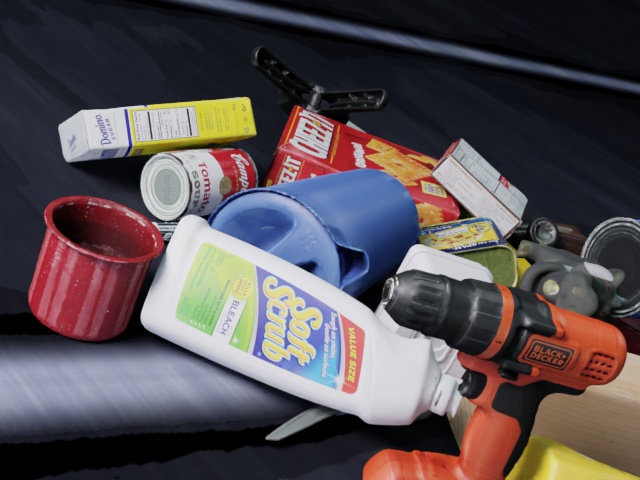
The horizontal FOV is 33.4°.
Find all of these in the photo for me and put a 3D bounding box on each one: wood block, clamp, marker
[{"bbox_3d":[0.220,0.143,0.917,0.206,0.091,0.090,16,24,-15],"label":"wood block"},{"bbox_3d":[0.003,-0.168,1.302,0.164,0.036,0.210,19,-10,6],"label":"clamp"},{"bbox_3d":[-0.140,-0.008,1.000,0.120,0.020,0.020,0,33,-41],"label":"marker"}]

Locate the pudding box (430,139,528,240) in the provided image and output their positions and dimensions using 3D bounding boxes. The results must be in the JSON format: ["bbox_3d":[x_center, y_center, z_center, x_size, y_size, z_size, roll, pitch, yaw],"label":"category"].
[{"bbox_3d":[0.180,-0.058,1.201,0.113,0.039,0.090,42,24,1],"label":"pudding box"}]

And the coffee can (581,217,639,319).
[{"bbox_3d":[0.355,0.033,1.107,0.140,0.103,0.103,6,29,-34],"label":"coffee can"}]

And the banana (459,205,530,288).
[{"bbox_3d":[0.215,0.039,1.180,0.069,0.037,0.198,24,21,-48],"label":"banana"}]

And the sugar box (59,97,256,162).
[{"bbox_3d":[-0.162,-0.110,1.068,0.175,0.048,0.093,-11,2,-27],"label":"sugar box"}]

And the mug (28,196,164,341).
[{"bbox_3d":[-0.175,0.019,0.836,0.093,0.082,0.117,22,25,-3],"label":"mug"}]

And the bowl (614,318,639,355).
[{"bbox_3d":[0.345,0.095,1.169,0.162,0.055,0.162,19,25,-9],"label":"bowl"}]

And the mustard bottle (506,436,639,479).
[{"bbox_3d":[0.245,0.210,0.824,0.191,0.058,0.096,21,-9,-6],"label":"mustard bottle"}]

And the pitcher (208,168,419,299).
[{"bbox_3d":[-0.006,0.001,0.987,0.149,0.145,0.242,42,24,12],"label":"pitcher"}]

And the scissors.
[{"bbox_3d":[0.036,0.138,0.859,0.096,0.016,0.201,28,25,11],"label":"scissors"}]

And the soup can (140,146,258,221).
[{"bbox_3d":[-0.119,-0.057,1.057,0.069,0.069,0.102,36,27,27],"label":"soup can"}]

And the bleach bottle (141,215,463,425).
[{"bbox_3d":[-0.006,0.070,0.830,0.251,0.102,0.068,21,-9,9],"label":"bleach bottle"}]

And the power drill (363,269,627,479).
[{"bbox_3d":[0.100,0.115,0.754,0.184,0.188,0.057,17,26,-16],"label":"power drill"}]

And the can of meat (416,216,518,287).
[{"bbox_3d":[0.148,0.019,1.118,0.102,0.057,0.084,-9,25,0],"label":"can of meat"}]

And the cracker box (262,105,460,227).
[{"bbox_3d":[0.051,-0.071,1.231,0.213,0.072,0.164,21,23,-4],"label":"cracker box"}]
